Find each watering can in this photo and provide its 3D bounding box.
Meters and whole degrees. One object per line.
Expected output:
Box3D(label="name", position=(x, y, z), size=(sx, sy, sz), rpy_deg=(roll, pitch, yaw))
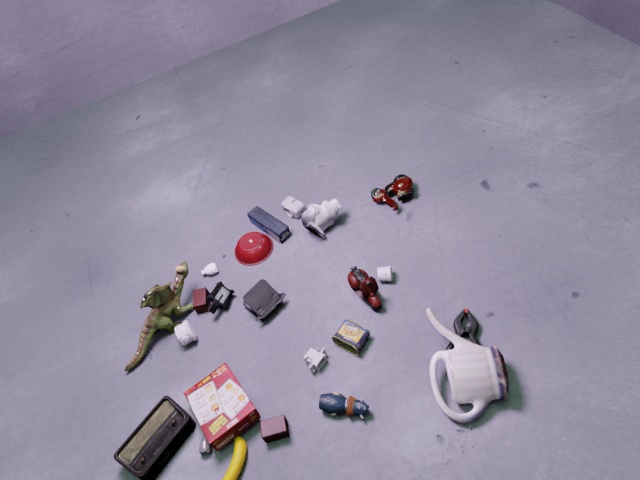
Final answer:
Box3D(label="watering can", position=(0.439, 0.362, 1.552), size=(0.224, 0.102, 0.355), rpy_deg=(-8, 63, 8))

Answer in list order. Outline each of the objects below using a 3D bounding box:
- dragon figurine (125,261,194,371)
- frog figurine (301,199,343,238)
Box3D(label="dragon figurine", position=(-0.579, 0.249, 1.817), size=(0.123, 0.237, 0.418), rpy_deg=(19, 55, 20))
Box3D(label="frog figurine", position=(0.006, -0.102, 2.032), size=(0.123, 0.136, 0.161), rpy_deg=(13, 70, 57))
